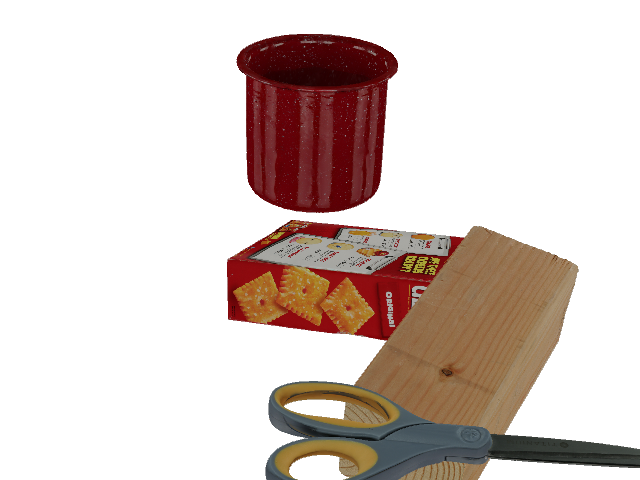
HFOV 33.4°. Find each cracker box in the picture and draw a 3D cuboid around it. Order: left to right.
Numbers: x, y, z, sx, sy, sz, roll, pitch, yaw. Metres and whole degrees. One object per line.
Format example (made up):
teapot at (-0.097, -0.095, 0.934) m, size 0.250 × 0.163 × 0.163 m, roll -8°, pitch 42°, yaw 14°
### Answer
cracker box at (0.038, 0.039, 1.047) m, size 0.214 × 0.072 × 0.164 m, roll 7°, pitch 16°, yaw 20°

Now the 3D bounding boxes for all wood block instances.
wood block at (0.104, 0.091, 0.782) m, size 0.091 × 0.090 × 0.205 m, roll 23°, pitch 44°, yaw 21°

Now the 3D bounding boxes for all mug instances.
mug at (0.002, -0.074, 0.641) m, size 0.093 × 0.081 × 0.117 m, roll 13°, pitch 31°, yaw 19°

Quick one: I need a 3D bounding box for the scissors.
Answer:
scissors at (0.061, 0.109, 0.522) m, size 0.202 × 0.016 × 0.096 m, roll 11°, pitch 30°, yaw 20°
